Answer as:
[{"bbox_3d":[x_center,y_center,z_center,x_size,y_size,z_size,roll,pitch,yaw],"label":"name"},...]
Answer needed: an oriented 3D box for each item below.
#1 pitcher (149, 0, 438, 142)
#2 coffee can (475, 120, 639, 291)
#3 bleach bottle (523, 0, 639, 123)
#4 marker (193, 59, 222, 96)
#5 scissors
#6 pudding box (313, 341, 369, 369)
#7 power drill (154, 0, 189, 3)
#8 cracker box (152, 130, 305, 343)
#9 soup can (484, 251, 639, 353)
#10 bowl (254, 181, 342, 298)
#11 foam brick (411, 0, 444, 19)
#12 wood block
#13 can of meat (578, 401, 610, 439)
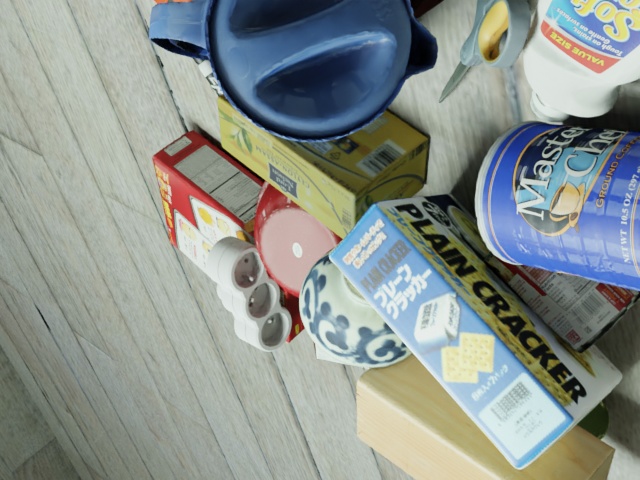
[{"bbox_3d":[-0.022,-0.137,0.778,0.149,0.145,0.243,50,180,-5],"label":"pitcher"},{"bbox_3d":[0.188,-0.023,0.703,0.141,0.102,0.103,14,136,51],"label":"coffee can"},{"bbox_3d":[0.181,-0.139,0.612,0.102,0.068,0.251,45,156,12],"label":"bleach bottle"},{"bbox_3d":[-0.100,-0.157,1.099,0.121,0.020,0.020,55,154,-8],"label":"marker"},{"bbox_3d":[0.110,-0.153,0.748,0.202,0.016,0.096,-162,74,-82],"label":"scissors"},{"bbox_3d":[0.038,0.084,1.020,0.090,0.039,0.113,11,148,10],"label":"pudding box"},{"bbox_3d":[-0.081,-0.244,0.915,0.184,0.057,0.188,44,152,12],"label":"power drill"},{"bbox_3d":[-0.090,-0.006,1.221,0.214,0.072,0.164,37,151,26],"label":"cracker box"},{"bbox_3d":[0.185,0.028,0.814,0.102,0.068,0.069,46,154,11],"label":"soup can"},{"bbox_3d":[-0.007,0.001,1.035,0.162,0.055,0.162,13,117,26],"label":"bowl"},{"bbox_3d":[0.071,-0.195,0.729,0.053,0.051,0.078,50,155,5],"label":"foam brick"},{"bbox_3d":[0.138,0.177,0.930,0.206,0.090,0.091,32,144,30],"label":"wood block"},{"bbox_3d":[0.199,0.141,0.955,0.102,0.057,0.084,56,153,-9],"label":"can of meat"}]
